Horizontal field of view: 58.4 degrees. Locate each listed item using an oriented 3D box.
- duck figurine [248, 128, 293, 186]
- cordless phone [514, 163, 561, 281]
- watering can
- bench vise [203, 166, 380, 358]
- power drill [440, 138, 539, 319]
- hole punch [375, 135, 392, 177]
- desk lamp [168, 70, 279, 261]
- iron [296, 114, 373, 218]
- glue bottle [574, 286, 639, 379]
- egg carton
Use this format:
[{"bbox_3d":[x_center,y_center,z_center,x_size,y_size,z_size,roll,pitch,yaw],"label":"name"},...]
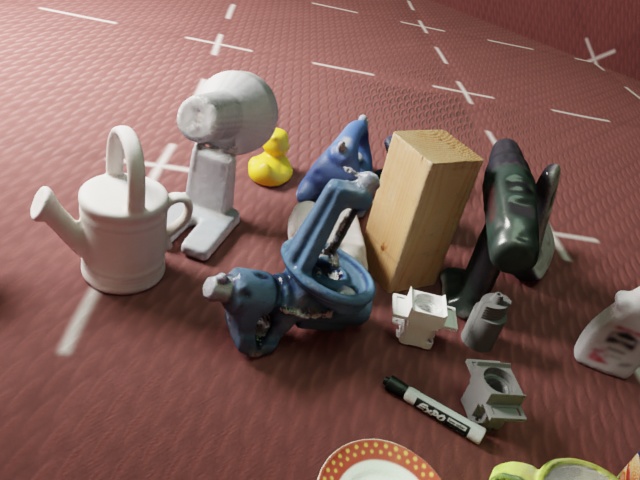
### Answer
[{"bbox_3d":[-0.080,-0.148,0.980,0.077,0.086,0.104,17,34,4],"label":"duck figurine"},{"bbox_3d":[0.344,-0.041,0.890,0.094,0.185,0.148,26,36,17],"label":"cordless phone"},{"bbox_3d":[-0.235,-0.037,0.667,0.100,0.194,0.173,32,38,25],"label":"watering can"},{"bbox_3d":[-0.013,0.030,0.627,0.208,0.220,0.121,-20,46,-40],"label":"bench vise"},{"bbox_3d":[0.231,-0.005,0.777,0.075,0.208,0.229,13,34,-1],"label":"power drill"},{"bbox_3d":[0.173,-0.138,1.054,0.109,0.091,0.100,-9,40,-30],"label":"hole punch"},{"bbox_3d":[-0.146,-0.116,0.796,0.118,0.213,0.203,18,34,6],"label":"desk lamp"},{"bbox_3d":[0.049,-0.143,0.970,0.118,0.141,0.258,18,34,6],"label":"iron"},{"bbox_3d":[0.391,0.097,0.718,0.078,0.173,0.037,17,34,6],"label":"glue bottle"},{"bbox_3d":[0.007,0.003,0.809,0.107,0.069,0.150,6,35,-12],"label":"egg carton"}]
